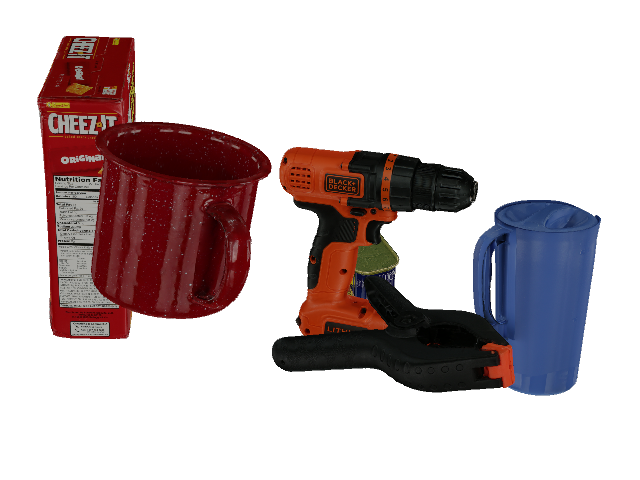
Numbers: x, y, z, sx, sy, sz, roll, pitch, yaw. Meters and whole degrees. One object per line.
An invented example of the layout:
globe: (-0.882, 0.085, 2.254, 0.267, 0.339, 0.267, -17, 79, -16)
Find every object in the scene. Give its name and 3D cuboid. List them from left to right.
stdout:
cracker box: (-0.194, -0.048, 0.907, 0.072, 0.214, 0.164, 0, 27, -7)
mug: (-0.071, -0.006, 0.565, 0.093, 0.081, 0.117, -6, 28, -38)
can of meat: (0.046, 0.038, 1.227, 0.057, 0.084, 0.102, -13, 38, -19)
power drill: (0.050, 0.007, 1.003, 0.185, 0.188, 0.057, 9, 21, 17)
clamp: (0.051, 0.073, 0.739, 0.120, 0.039, 0.172, -34, 29, -29)
pitcher: (0.280, 0.077, 1.395, 0.149, 0.243, 0.144, 6, 20, 16)
